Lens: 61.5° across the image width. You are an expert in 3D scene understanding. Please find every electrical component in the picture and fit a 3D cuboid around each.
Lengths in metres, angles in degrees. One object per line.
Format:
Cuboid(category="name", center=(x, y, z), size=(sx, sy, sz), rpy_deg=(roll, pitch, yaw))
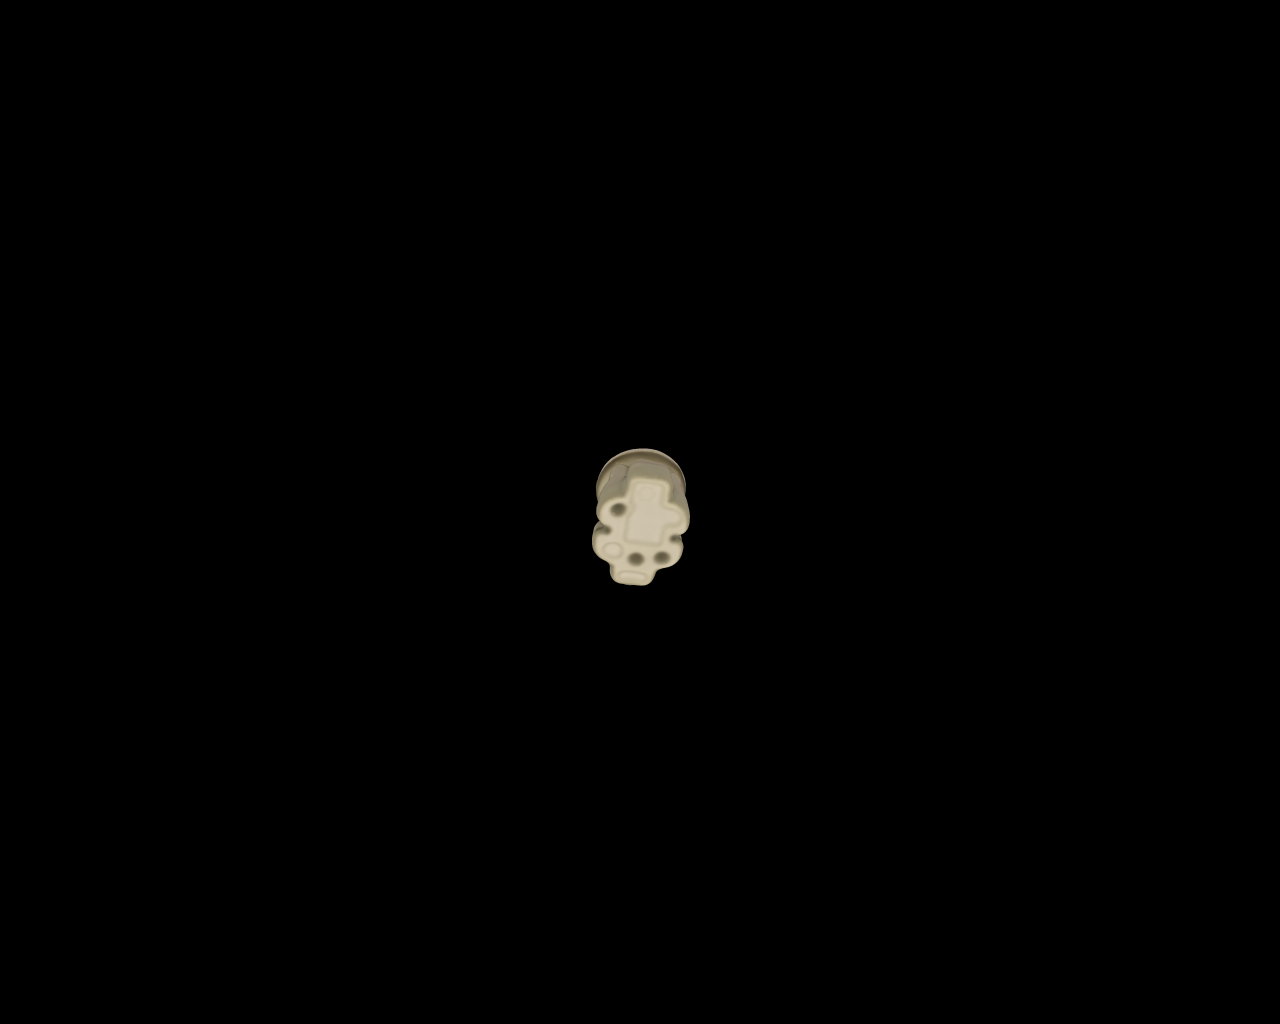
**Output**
Cuboid(category="electrical component", center=(0.001, -0.003, 0.650), size=(0.058, 0.078, 0.057), rpy_deg=(7, 32, -5))
